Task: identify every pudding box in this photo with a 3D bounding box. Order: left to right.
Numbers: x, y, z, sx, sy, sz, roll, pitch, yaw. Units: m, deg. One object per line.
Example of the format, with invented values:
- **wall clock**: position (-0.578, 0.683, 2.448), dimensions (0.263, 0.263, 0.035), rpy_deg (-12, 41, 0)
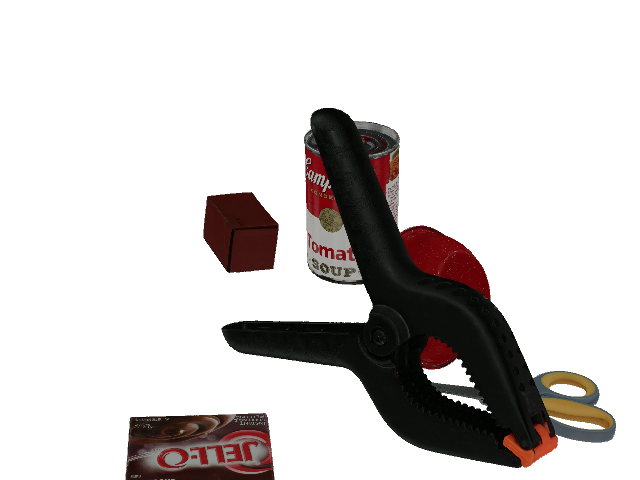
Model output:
- **pudding box**: position (-0.093, 0.174, 0.822), dimensions (0.113, 0.039, 0.090), rpy_deg (-3, 25, -6)

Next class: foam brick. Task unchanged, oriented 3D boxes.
- **foam brick**: position (-0.083, -0.009, 1.096), dimensions (0.052, 0.051, 0.078), rpy_deg (-5, 30, -24)

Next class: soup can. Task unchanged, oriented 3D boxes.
- **soup can**: position (0.022, -0.028, 0.775), dimensions (0.068, 0.102, 0.068), rpy_deg (0, 27, 0)

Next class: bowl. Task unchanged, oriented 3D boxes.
- **bowl**: position (0.137, 0.060, 1.173), dimensions (0.161, 0.162, 0.055), rpy_deg (0, -8, -44)

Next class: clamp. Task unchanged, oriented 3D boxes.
- **clamp**: position (0.040, 0.037, 0.568), dimensions (0.210, 0.165, 0.036), rpy_deg (33, 30, 30)

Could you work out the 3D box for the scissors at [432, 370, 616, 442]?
- **scissors**: position (0.163, 0.130, 0.947), dimensions (0.202, 0.016, 0.096), rpy_deg (16, 29, 15)
